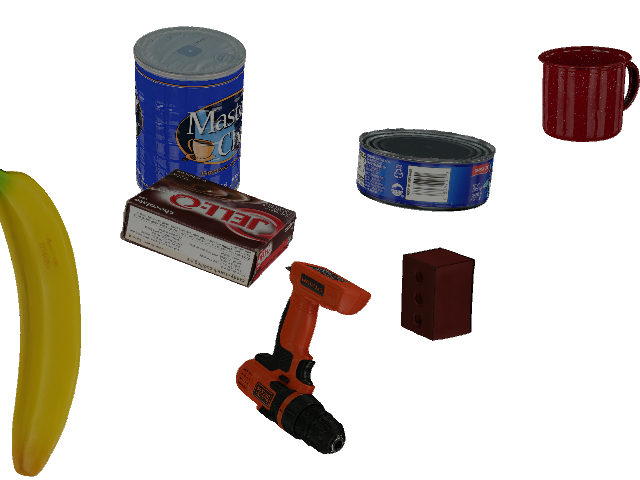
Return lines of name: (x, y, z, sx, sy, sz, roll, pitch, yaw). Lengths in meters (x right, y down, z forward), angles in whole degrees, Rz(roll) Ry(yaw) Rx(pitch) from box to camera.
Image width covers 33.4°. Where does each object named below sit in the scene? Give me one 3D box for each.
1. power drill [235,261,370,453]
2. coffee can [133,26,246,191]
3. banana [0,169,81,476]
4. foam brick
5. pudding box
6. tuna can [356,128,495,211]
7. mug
power drill: (-0.011, 0.131, 1.232, 0.057, 0.188, 0.185, 15, 10, -45)
coffee can: (-0.125, -0.118, 1.013, 0.103, 0.140, 0.103, 4, 35, -3)
banana: (-0.174, 0.041, 0.646, 0.037, 0.198, 0.069, 6, 19, 34)
foam brick: (0.115, 0.052, 1.050, 0.051, 0.078, 0.053, -11, 19, -33)
pudding box: (-0.086, -0.012, 0.838, 0.113, 0.039, 0.090, 18, 24, 11)
tuna can: (0.066, -0.045, 0.672, 0.086, 0.034, 0.086, 4, 18, -1)
mug: (0.283, -0.154, 1.111, 0.117, 0.081, 0.093, -14, 25, -24)
